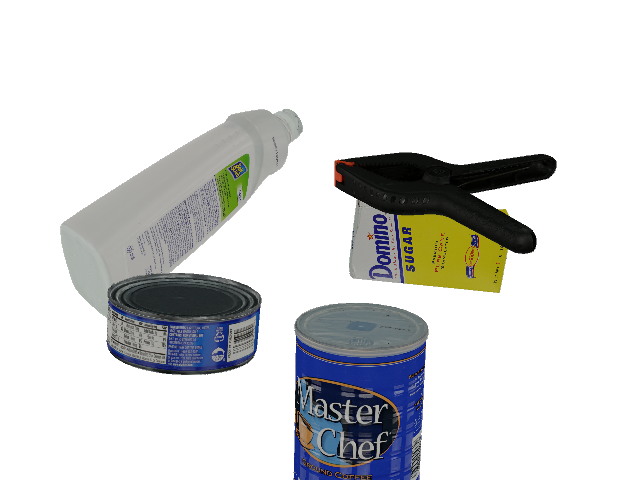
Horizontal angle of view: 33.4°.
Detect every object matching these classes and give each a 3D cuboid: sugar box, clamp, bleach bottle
[{"bbox_3d":[0.124,0.004,1.227,0.176,0.093,0.048,4,23,-3],"label":"sugar box"},{"bbox_3d":[0.118,-0.053,1.003,0.210,0.036,0.164,13,32,21],"label":"clamp"},{"bbox_3d":[-0.112,-0.039,0.959,0.068,0.102,0.250,35,57,27],"label":"bleach bottle"}]

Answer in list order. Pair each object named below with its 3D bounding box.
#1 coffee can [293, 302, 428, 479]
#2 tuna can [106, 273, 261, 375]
[{"bbox_3d":[0.030,0.131,0.836,0.103,0.140,0.103,1,16,0],"label":"coffee can"},{"bbox_3d":[-0.077,0.046,0.599,0.086,0.034,0.086,5,13,-1],"label":"tuna can"}]
